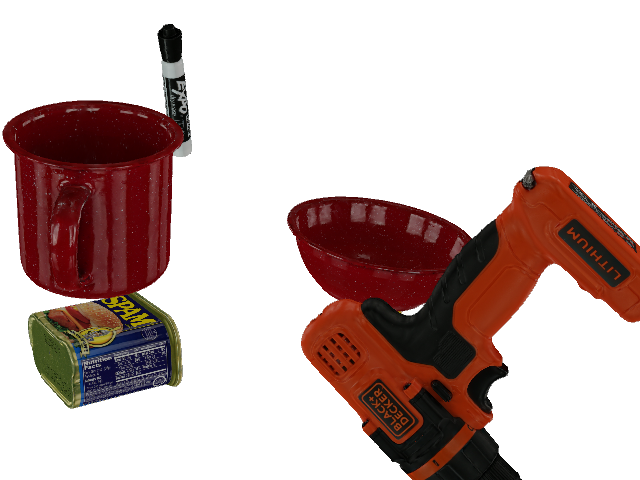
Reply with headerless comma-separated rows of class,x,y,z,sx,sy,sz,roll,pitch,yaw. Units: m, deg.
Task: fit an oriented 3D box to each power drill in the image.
power drill,0.107,0.066,0.604,0.188,0.184,0.057,-45,-2,16

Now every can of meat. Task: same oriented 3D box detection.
can of meat,-0.164,0.081,0.806,0.083,0.057,0.102,-12,21,-31

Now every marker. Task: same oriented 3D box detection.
marker,-0.117,-0.120,0.859,0.020,0.121,0.020,0,43,0

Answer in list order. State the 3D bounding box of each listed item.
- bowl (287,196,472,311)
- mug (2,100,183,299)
bowl,0.048,0.016,0.902,0.162,0.055,0.162,8,21,-3
mug,-0.122,-0.016,0.566,0.093,0.081,0.117,4,27,-3
